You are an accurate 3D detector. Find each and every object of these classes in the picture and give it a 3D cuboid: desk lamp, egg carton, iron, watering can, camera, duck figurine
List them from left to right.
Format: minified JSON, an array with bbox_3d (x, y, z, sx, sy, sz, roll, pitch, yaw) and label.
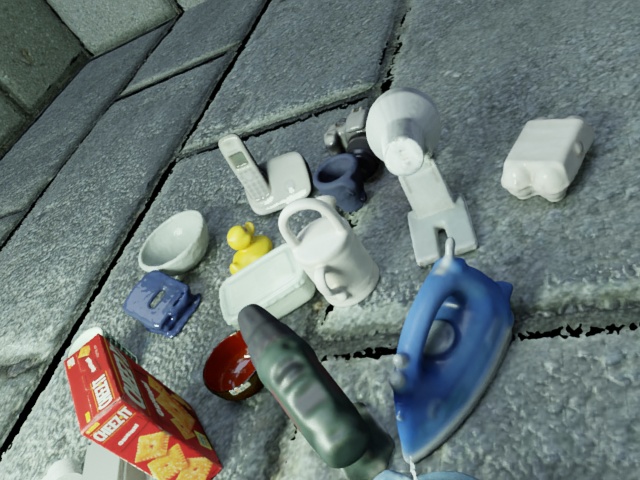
[{"bbox_3d":[-0.146,0.014,1.091,0.077,0.086,0.105,3,51,40],"label":"duck figurine"},{"bbox_3d":[0.006,0.004,0.892,0.101,0.195,0.172,-32,37,5],"label":"watering can"},{"bbox_3d":[0.071,-0.188,1.129,0.142,0.101,0.137,-12,43,29],"label":"camera"},{"bbox_3d":[0.152,-0.107,0.882,0.117,0.214,0.203,-22,39,18],"label":"desk lamp"},{"bbox_3d":[0.139,0.127,0.697,0.118,0.142,0.259,6,53,42],"label":"iron"},{"bbox_3d":[0.347,-0.126,0.871,0.107,0.070,0.150,8,55,43],"label":"egg carton"}]

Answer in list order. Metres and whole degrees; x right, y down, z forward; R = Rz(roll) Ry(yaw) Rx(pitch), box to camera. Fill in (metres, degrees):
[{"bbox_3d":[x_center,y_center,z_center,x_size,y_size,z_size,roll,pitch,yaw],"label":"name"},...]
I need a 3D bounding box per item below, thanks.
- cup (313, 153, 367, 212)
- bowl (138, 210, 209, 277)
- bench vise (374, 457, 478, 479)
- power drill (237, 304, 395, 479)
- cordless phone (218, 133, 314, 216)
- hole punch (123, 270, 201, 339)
[{"bbox_3d":[0.052,-0.092,1.044,0.092,0.095,0.117,-38,37,-3],"label":"cup"},{"bbox_3d":[-0.295,0.020,1.212,0.167,0.075,0.167,-21,39,19],"label":"bowl"},{"bbox_3d":[0.077,0.269,0.525,0.206,0.220,0.121,-14,42,27],"label":"bench vise"},{"bbox_3d":[-0.001,0.192,0.680,0.076,0.209,0.228,-41,37,-7],"label":"power drill"},{"bbox_3d":[-0.109,-0.149,1.157,0.147,0.186,0.094,-22,39,18],"label":"cordless phone"},{"bbox_3d":[-0.301,0.119,1.094,0.100,0.091,0.109,5,53,42],"label":"hole punch"}]
